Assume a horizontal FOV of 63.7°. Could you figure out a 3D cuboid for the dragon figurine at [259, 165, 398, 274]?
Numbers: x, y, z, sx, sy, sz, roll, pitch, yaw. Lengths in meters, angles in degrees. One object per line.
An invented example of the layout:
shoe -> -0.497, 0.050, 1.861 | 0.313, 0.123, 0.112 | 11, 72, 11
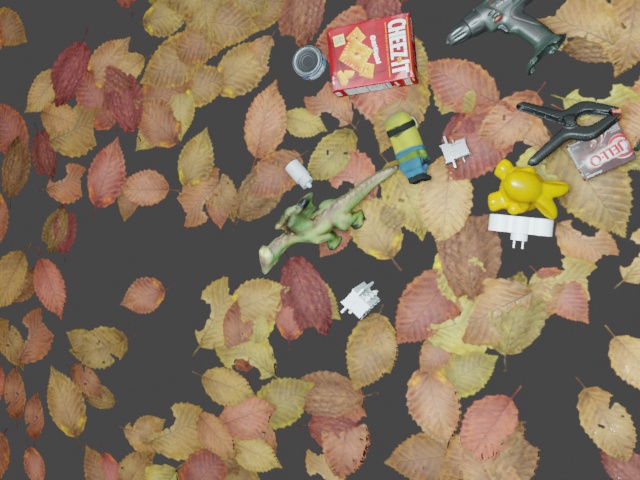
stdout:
dragon figurine -> 0.004, -0.063, 1.250 | 0.406, 0.242, 0.123 | -44, 73, 16
